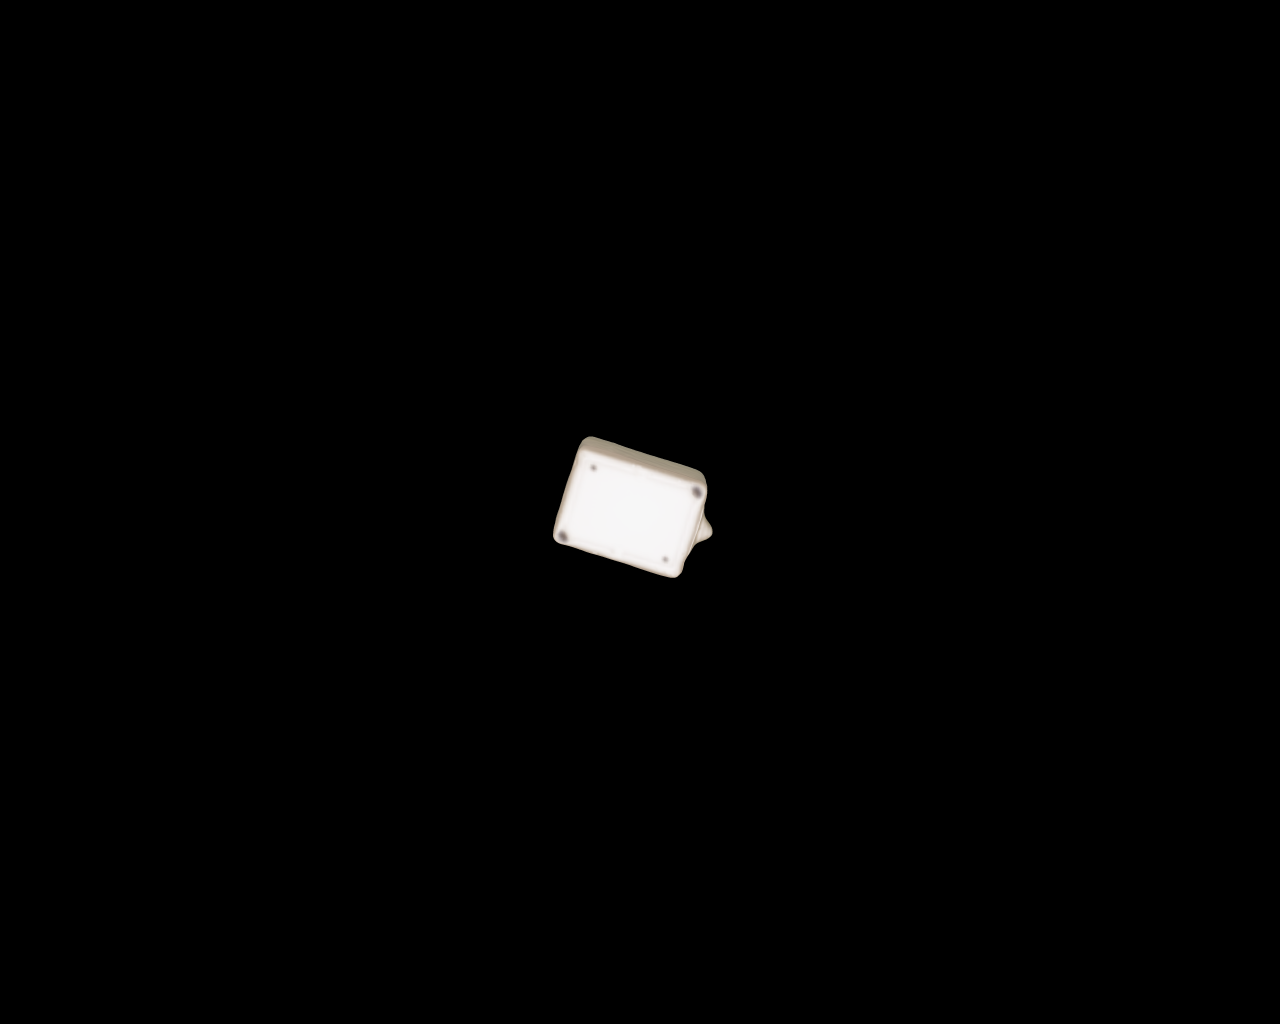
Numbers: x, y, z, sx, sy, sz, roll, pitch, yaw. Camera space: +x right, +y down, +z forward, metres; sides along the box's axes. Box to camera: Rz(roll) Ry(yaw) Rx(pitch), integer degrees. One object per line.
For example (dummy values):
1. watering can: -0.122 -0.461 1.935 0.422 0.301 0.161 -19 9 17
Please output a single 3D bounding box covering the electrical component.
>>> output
1. electrical component: 0.001 -0.003 0.650 0.096 0.061 0.061 18 11 -4
